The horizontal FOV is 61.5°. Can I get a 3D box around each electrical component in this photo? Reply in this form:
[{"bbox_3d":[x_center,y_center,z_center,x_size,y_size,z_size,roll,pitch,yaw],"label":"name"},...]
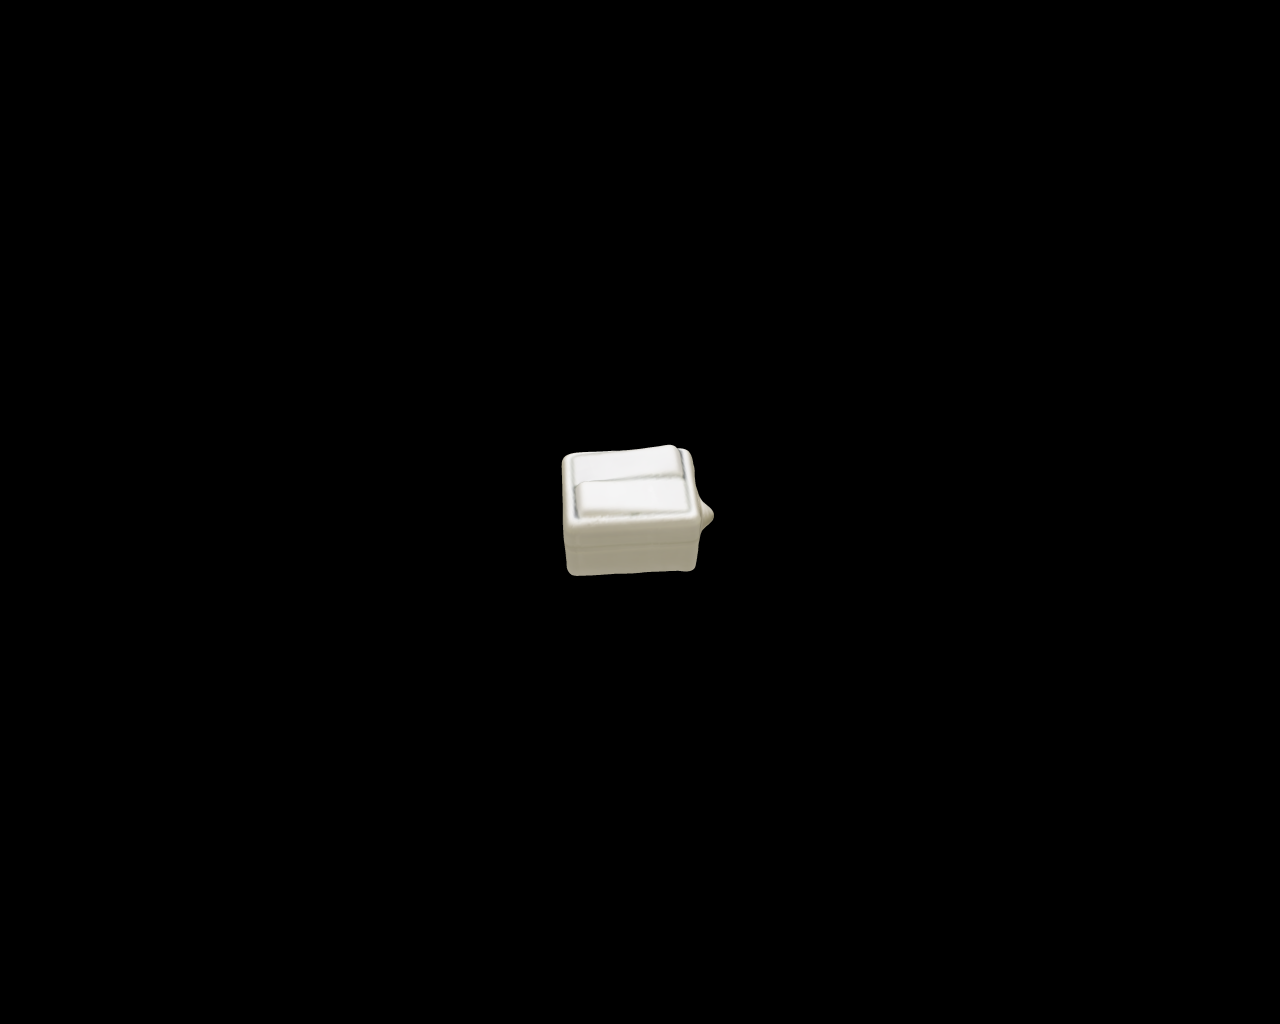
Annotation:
[{"bbox_3d":[0.001,-0.003,0.650,0.096,0.062,0.061,-2,-40,-2],"label":"electrical component"}]
